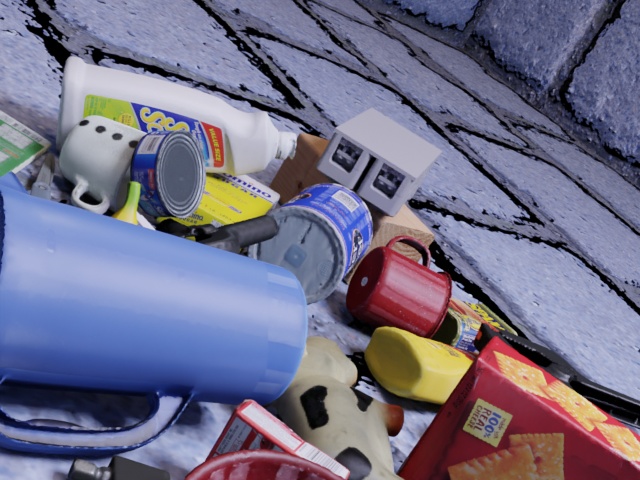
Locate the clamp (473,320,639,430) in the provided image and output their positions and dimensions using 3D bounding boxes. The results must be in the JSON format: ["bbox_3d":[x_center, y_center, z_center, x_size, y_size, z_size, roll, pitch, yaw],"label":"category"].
[{"bbox_3d":[0.240,0.143,1.036,0.164,0.036,0.210,5,23,-43],"label":"clamp"}]

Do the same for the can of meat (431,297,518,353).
[{"bbox_3d":[0.156,0.102,1.187,0.083,0.057,0.102,17,15,-29],"label":"can of meat"}]

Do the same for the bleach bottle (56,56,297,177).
[{"bbox_3d":[-0.148,-0.124,1.136,0.250,0.103,0.068,7,32,-11],"label":"bleach bottle"}]

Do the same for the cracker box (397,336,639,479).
[{"bbox_3d":[0.171,0.203,0.809,0.214,0.164,0.072,35,22,12],"label":"cracker box"}]

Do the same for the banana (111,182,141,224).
[{"bbox_3d":[-0.212,0.020,0.814,0.197,0.037,0.069,-28,102,-37],"label":"banana"}]

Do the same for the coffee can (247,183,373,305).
[{"bbox_3d":[-0.007,0.001,1.132,0.103,0.103,0.140,33,19,5],"label":"coffee can"}]

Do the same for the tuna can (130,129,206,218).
[{"bbox_3d":[-0.146,-0.064,1.032,0.034,0.086,0.086,1,6,26],"label":"tuna can"}]

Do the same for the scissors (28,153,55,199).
[{"bbox_3d":[-0.275,-0.046,0.982,0.096,0.016,0.202,19,23,-32],"label":"scissors"}]

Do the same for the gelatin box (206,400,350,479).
[{"bbox_3d":[-0.036,0.165,0.732,0.089,0.073,0.030,34,18,11],"label":"gelatin box"}]

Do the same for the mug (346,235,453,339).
[{"bbox_3d":[0.085,0.048,1.138,0.081,0.117,0.093,28,-25,-18],"label":"mug"}]

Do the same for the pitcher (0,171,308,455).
[{"bbox_3d":[-0.134,0.060,0.748,0.242,0.149,0.145,14,15,-31],"label":"pitcher"}]

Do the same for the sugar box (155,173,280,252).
[{"bbox_3d":[-0.107,-0.036,1.163,0.093,0.048,0.176,29,20,0],"label":"sugar box"}]

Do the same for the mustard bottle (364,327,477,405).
[{"bbox_3d":[0.143,0.139,1.081,0.191,0.058,0.096,18,8,-35],"label":"mustard bottle"}]

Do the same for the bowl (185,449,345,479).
[{"bbox_3d":[-0.025,0.206,0.644,0.162,0.055,0.162,19,33,-13],"label":"bowl"}]

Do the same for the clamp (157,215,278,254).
[{"bbox_3d":[-0.099,0.002,0.993,0.120,0.039,0.171,-9,14,0],"label":"clamp"}]

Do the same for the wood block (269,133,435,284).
[{"bbox_3d":[0.034,-0.035,1.303,0.090,0.091,0.206,13,26,-41],"label":"wood block"}]
